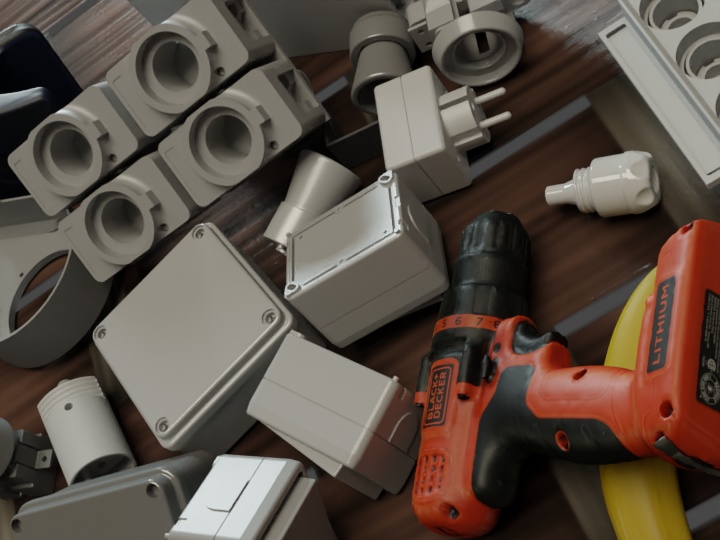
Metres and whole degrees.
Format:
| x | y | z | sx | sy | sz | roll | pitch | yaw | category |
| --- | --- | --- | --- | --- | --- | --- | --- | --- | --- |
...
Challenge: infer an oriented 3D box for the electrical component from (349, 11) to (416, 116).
| x | y | z | sx | sy | sz | roll | pitch | yaw | category |
| --- | --- | --- | --- | --- | --- | --- | --- | --- | --- |
| 0.016 | -0.136 | 0.710 | 0.045 | 0.045 | 0.055 | -15 | 59 | 22 | electrical component |

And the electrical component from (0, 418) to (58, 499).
| x | y | z | sx | sy | sz | roll | pitch | yaw | category |
| --- | --- | --- | --- | --- | --- | --- | --- | --- | --- |
| -0.236 | 0.125 | 0.710 | 0.066 | 0.055 | 0.048 | -11 | 61 | 25 | electrical component |

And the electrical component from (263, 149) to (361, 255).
| x | y | z | sx | sy | sz | roll | pitch | yaw | category |
| --- | --- | --- | --- | --- | --- | --- | --- | --- | --- |
| -0.033 | -0.039 | 0.691 | 0.044 | 0.044 | 0.065 | 25 | 84 | 36 | electrical component |

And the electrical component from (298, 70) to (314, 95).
| x | y | z | sx | sy | sz | roll | pitch | yaw | category |
| --- | --- | --- | --- | --- | --- | --- | --- | --- | --- |
| -0.063 | -0.113 | 0.738 | 0.047 | 0.055 | 0.055 | 9 | 70 | 29 | electrical component |

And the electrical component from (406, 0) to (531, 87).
| x | y | z | sx | sy | sz | roll | pitch | yaw | category |
| --- | --- | --- | --- | --- | --- | --- | --- | --- | --- |
| 0.071 | -0.154 | 0.681 | 0.078 | 0.058 | 0.057 | -21 | 54 | 19 | electrical component |

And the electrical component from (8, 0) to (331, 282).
| x | y | z | sx | sy | sz | roll | pitch | yaw | category |
| --- | --- | --- | --- | --- | --- | --- | --- | --- | --- |
| -0.129 | -0.085 | 0.700 | 0.186 | 0.060 | 0.105 | -33 | 96 | 24 | electrical component |

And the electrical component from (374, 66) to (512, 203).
| x | y | z | sx | sy | sz | roll | pitch | yaw | category |
| --- | --- | --- | --- | --- | --- | --- | --- | --- | --- |
| 0.056 | -0.089 | 0.662 | 0.077 | 0.047 | 0.065 | -19 | 58 | 20 | electrical component |

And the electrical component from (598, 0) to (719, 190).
| x | y | z | sx | sy | sz | roll | pitch | yaw | category |
| --- | --- | --- | --- | --- | --- | --- | --- | --- | --- |
| 0.195 | -0.102 | 0.580 | 0.079 | 0.063 | 0.121 | -32 | 54 | 12 | electrical component |

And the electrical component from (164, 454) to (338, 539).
| x | y | z | sx | sy | sz | roll | pitch | yaw | category |
| --- | --- | --- | --- | --- | --- | --- | --- | --- | --- |
| -0.047 | 0.153 | 0.571 | 0.061 | 0.096 | 0.061 | -2 | 35 | 30 | electrical component |

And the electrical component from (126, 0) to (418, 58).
| x | y | z | sx | sy | sz | roll | pitch | yaw | category |
| --- | --- | --- | --- | --- | --- | --- | --- | --- | --- |
| -0.062 | -0.204 | 0.751 | 0.186 | 0.105 | 0.060 | -1 | 65 | 29 | electrical component |

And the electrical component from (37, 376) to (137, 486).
| x | y | z | sx | sy | sz | roll | pitch | yaw | category |
| --- | --- | --- | --- | --- | --- | --- | --- | --- | --- |
| -0.179 | 0.103 | 0.698 | 0.043 | 0.043 | 0.081 | -40 | 53 | 6 | electrical component |

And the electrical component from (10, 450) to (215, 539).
| x | y | z | sx | sy | sz | roll | pitch | yaw | category |
| --- | --- | --- | --- | --- | --- | --- | --- | --- | --- |
| -0.134 | 0.156 | 0.617 | 0.113 | 0.057 | 0.078 | -18 | 89 | 21 | electrical component |

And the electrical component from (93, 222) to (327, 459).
| x | y | z | sx | sy | sz | roll | pitch | yaw | category |
| --- | --- | --- | --- | --- | --- | --- | --- | --- | --- |
| -0.096 | 0.045 | 0.672 | 0.108 | 0.056 | 0.108 | -45 | 53 | 2 | electrical component |

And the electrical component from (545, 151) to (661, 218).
| x | y | z | sx | sy | sz | roll | pitch | yaw | category |
| --- | --- | --- | --- | --- | --- | --- | --- | --- | --- |
| 0.135 | -0.046 | 0.603 | 0.061 | 0.035 | 0.035 | -8 | 62 | 29 | electrical component |

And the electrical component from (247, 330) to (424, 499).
| x | y | z | sx | sy | sz | roll | pitch | yaw | category |
| --- | --- | --- | --- | --- | --- | --- | --- | --- | --- |
| -0.016 | 0.081 | 0.605 | 0.096 | 0.062 | 0.061 | 21 | 77 | 35 | electrical component |

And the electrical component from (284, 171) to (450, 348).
| x | y | z | sx | sy | sz | roll | pitch | yaw | category |
| --- | --- | --- | --- | --- | --- | --- | --- | --- | --- |
| 0.000 | 0.000 | 0.635 | 0.096 | 0.061 | 0.061 | -30 | 35 | 20 | electrical component |
